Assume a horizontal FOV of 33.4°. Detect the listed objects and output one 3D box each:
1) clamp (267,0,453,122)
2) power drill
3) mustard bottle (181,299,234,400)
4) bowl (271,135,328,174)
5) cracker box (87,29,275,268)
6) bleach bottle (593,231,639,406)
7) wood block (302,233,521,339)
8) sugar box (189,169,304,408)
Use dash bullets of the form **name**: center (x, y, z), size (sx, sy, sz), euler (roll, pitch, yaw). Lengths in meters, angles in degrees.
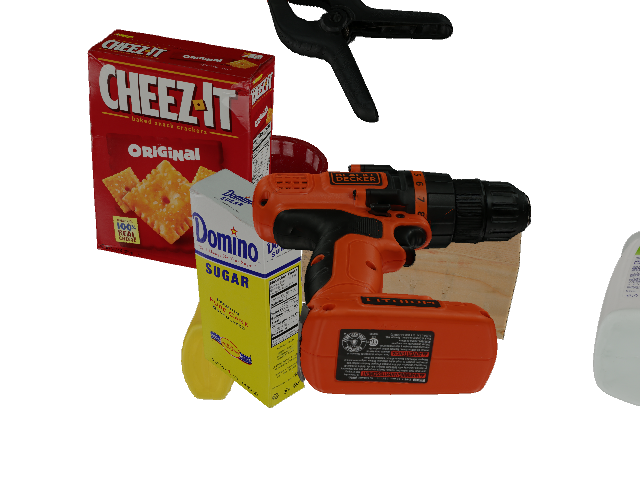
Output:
- **clamp**: center (0.027, -0.188, 0.932), size (0.120, 0.171, 0.039), euler (-39, -21, -18)
- **power drill**: center (0.051, 0.015, 0.643), size (0.184, 0.057, 0.187), euler (-1, 30, -3)
- **mustard bottle**: center (-0.108, 0.085, 1.178), size (0.058, 0.096, 0.191), euler (1, 27, 4)
- **bowl**: center (-0.071, -0.067, 1.301), size (0.162, 0.055, 0.162), euler (-2, 34, 1)
- **cracker box**: center (-0.134, -0.080, 1.024), size (0.164, 0.214, 0.072), euler (11, 32, 13)
- **bleach bottle**: center (0.254, 0.038, 0.744), size (0.103, 0.068, 0.250), euler (9, 20, 19)
- **wood block**: center (0.090, 0.022, 1.068), size (0.206, 0.090, 0.090), euler (10, 30, 7)
- **sugar box**: center (-0.058, 0.040, 0.858), size (0.048, 0.176, 0.093), euler (-30, 43, -33)
